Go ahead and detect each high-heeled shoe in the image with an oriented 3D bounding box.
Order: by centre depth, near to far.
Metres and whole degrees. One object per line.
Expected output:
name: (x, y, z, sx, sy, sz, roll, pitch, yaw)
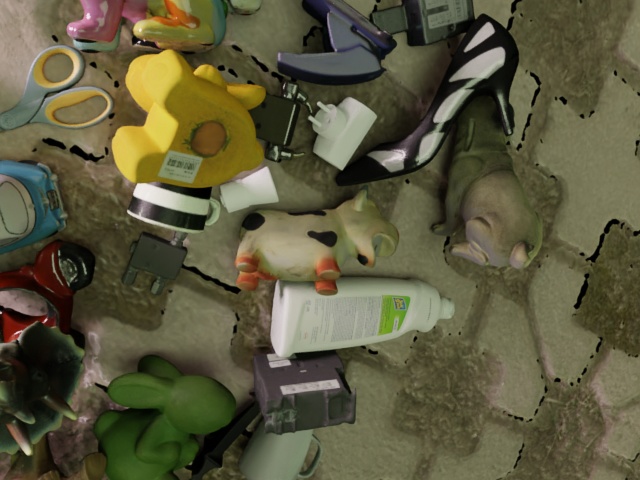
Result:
high-heeled shoe: (0.116, -0.160, 0.642, 0.249, 0.086, 0.145, -17, 90, 16)

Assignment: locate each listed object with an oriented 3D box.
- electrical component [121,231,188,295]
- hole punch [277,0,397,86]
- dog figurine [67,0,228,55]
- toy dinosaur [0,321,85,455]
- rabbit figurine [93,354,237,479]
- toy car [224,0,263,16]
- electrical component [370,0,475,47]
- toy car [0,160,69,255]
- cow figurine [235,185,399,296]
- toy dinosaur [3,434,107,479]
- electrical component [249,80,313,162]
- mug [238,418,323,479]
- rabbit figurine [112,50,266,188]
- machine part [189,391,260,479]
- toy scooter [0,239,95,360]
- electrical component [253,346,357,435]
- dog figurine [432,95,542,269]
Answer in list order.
electrical component: (-0.197, 0.019, 0.649, 0.063, 0.021, 0.094, 24, 99, -20)
hole punch: (0.014, -0.203, 0.584, 0.116, 0.142, 0.092, 29, 96, -8)
dog figurine: (-0.187, -0.295, 0.511, 0.192, 0.109, 0.219, -4, 105, -14)
toy dinosaur: (-0.399, 0.155, 0.546, 0.405, 0.131, 0.192, -23, 103, 25)
rabbit figurine: (-0.184, 0.217, 0.667, 0.170, 0.121, 0.159, -38, 92, 14)
toy car: (-0.088, -0.334, 0.540, 0.056, 0.074, 0.201, -12, 110, -13)
electrical component: (0.123, -0.269, 0.635, 0.119, 0.048, 0.074, -15, 110, -13)
toy car: (-0.351, -0.025, 0.547, 0.162, 0.103, 0.109, -8, 106, -11)
cow figurine: (-0.001, -0.002, 0.655, 0.195, 0.127, 0.085, 2, 151, 0)
toy dinosaur: (-0.331, 0.398, 0.620, 0.105, 0.199, 0.471, 13, 71, -52)
electrical component: (-0.052, -0.138, 0.632, 0.078, 0.045, 0.102, 12, 102, 10)
mug: (-0.043, 0.283, 0.744, 0.109, 0.081, 0.107, 25, 91, -17)
rabbit figurine: (-0.132, -0.139, 0.548, 0.162, 0.173, 0.121, -3, 126, -39)
machine part: (-0.123, 0.263, 0.723, 0.039, 0.084, 0.139, 45, 82, 1)
toy scooter: (-0.334, 0.084, 0.604, 0.135, 0.075, 0.183, 8, 102, -16)
electrical component: (-0.025, 0.183, 0.687, 0.115, 0.134, 0.058, -1, 108, -13)
dog figurine: (0.217, -0.077, 0.660, 0.121, 0.173, 0.190, -12, 117, -23)
